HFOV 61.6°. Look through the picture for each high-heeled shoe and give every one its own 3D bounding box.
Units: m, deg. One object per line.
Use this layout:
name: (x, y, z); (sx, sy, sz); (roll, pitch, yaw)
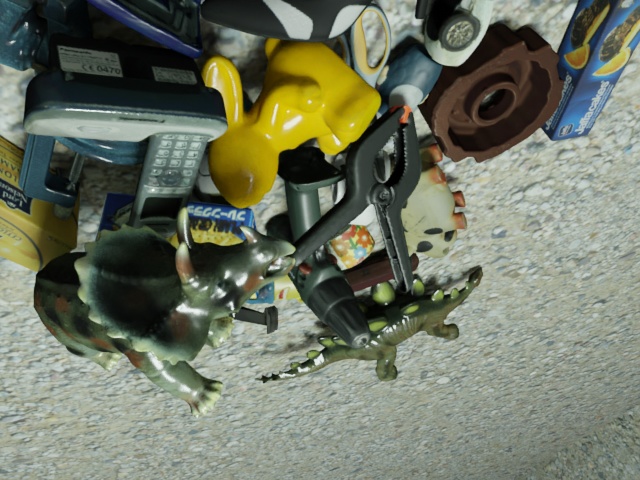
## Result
high-heeled shoe: (0.014, -0.261, 0.474); (0.249, 0.086, 0.145); (-8, 131, -12)

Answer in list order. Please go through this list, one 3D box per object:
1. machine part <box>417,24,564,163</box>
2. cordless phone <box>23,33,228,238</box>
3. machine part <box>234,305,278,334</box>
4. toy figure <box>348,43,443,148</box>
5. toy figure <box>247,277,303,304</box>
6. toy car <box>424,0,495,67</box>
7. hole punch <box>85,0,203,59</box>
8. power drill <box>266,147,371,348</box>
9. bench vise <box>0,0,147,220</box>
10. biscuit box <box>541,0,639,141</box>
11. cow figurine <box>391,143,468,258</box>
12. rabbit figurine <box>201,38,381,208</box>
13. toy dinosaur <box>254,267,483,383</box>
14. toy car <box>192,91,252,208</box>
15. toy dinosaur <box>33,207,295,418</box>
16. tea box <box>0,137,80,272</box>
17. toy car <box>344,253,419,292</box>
machine part: (0.211, -0.177, 0.667); (0.179, 0.056, 0.179); (-12, 142, -10)
cordless phone: (-0.169, -0.067, 0.455); (0.146, 0.089, 0.184); (-3, 140, -32)
machine part: (-0.122, 0.099, 0.748); (0.139, 0.039, 0.084); (8, 172, 23)
toy figure: (0.078, -0.159, 0.637); (0.064, 0.058, 0.154); (39, 125, -3)
toy figure: (-0.065, 0.052, 0.818); (0.180, 0.089, 0.082); (-1, 174, -6)
toy car: (0.156, -0.267, 0.518); (0.056, 0.073, 0.201); (3, 138, -20)
hole punch: (-0.135, -0.214, 0.423); (0.142, 0.116, 0.092); (17, 109, -39)
power drill: (-0.001, -0.002, 0.679); (0.086, 0.232, 0.207); (-23, 129, -18)
bench vise: (-0.245, -0.118, 0.510); (0.223, 0.129, 0.240); (12, 129, -29)
biscuit box: (0.331, -0.217, 0.658); (0.059, 0.063, 0.202); (-9, 141, -10)
cow figurine: (0.144, -0.039, 0.776); (0.127, 0.085, 0.194); (-11, 138, 27)
rabbit figurine: (-0.049, -0.115, 0.526); (0.162, 0.122, 0.173); (40, 90, -19)
toy dinosaur: (0.105, 0.175, 1.023); (0.471, 0.105, 0.198); (-33, 133, 4)
toy car: (-0.114, -0.083, 0.616); (0.109, 0.103, 0.161); (-11, 140, -8)
toy dinosaur: (-0.208, 0.061, 0.532); (0.405, 0.131, 0.192); (-2, 137, 35)
tea box: (-0.345, -0.050, 0.568); (0.068, 0.098, 0.169); (-28, 143, 14)
toy car: (0.068, 0.061, 0.902); (0.202, 0.053, 0.089); (-19, 163, 3)
